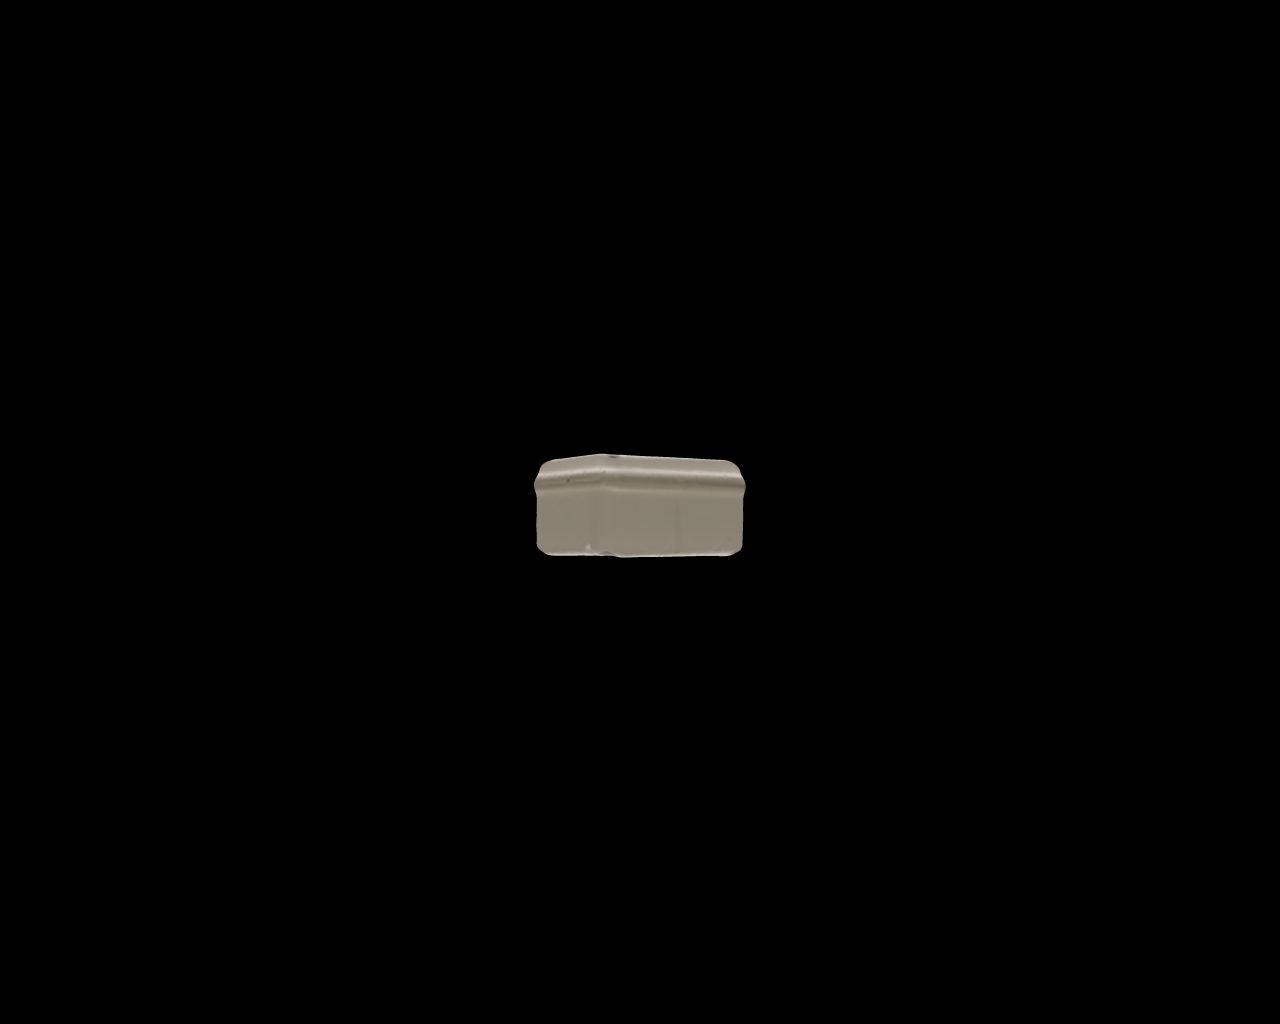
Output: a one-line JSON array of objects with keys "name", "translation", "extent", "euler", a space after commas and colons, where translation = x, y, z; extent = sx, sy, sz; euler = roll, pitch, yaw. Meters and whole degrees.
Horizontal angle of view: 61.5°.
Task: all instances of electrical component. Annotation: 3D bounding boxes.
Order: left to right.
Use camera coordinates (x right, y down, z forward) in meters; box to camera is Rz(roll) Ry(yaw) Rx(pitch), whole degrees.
[{"name": "electrical component", "translation": [0.001, -0.003, 0.650], "extent": [0.113, 0.057, 0.078], "euler": [2, -3, -40]}]
